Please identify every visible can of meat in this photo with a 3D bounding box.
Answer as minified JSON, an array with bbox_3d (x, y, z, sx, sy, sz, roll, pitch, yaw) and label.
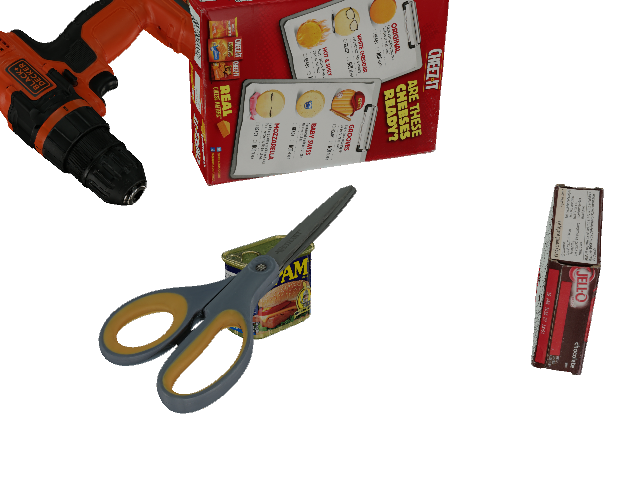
[{"bbox_3d":[-0.054,0.049,1.127,0.058,0.084,0.101,18,26,40],"label":"can of meat"}]

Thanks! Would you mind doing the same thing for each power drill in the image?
[{"bbox_3d":[-0.157,-0.130,0.830,0.187,0.184,0.057,-41,-13,-32],"label":"power drill"}]

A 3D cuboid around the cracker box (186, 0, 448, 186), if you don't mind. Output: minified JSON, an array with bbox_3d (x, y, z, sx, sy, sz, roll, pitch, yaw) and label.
[{"bbox_3d":[-0.005,-0.146,0.916,0.213,0.164,0.072,-10,37,-16],"label":"cracker box"}]

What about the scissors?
[{"bbox_3d":[-0.055,0.021,0.626,0.096,0.016,0.201,11,42,17],"label":"scissors"}]

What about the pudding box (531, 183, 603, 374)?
[{"bbox_3d":[0.174,0.025,0.750,0.039,0.090,0.113,8,32,9],"label":"pudding box"}]
